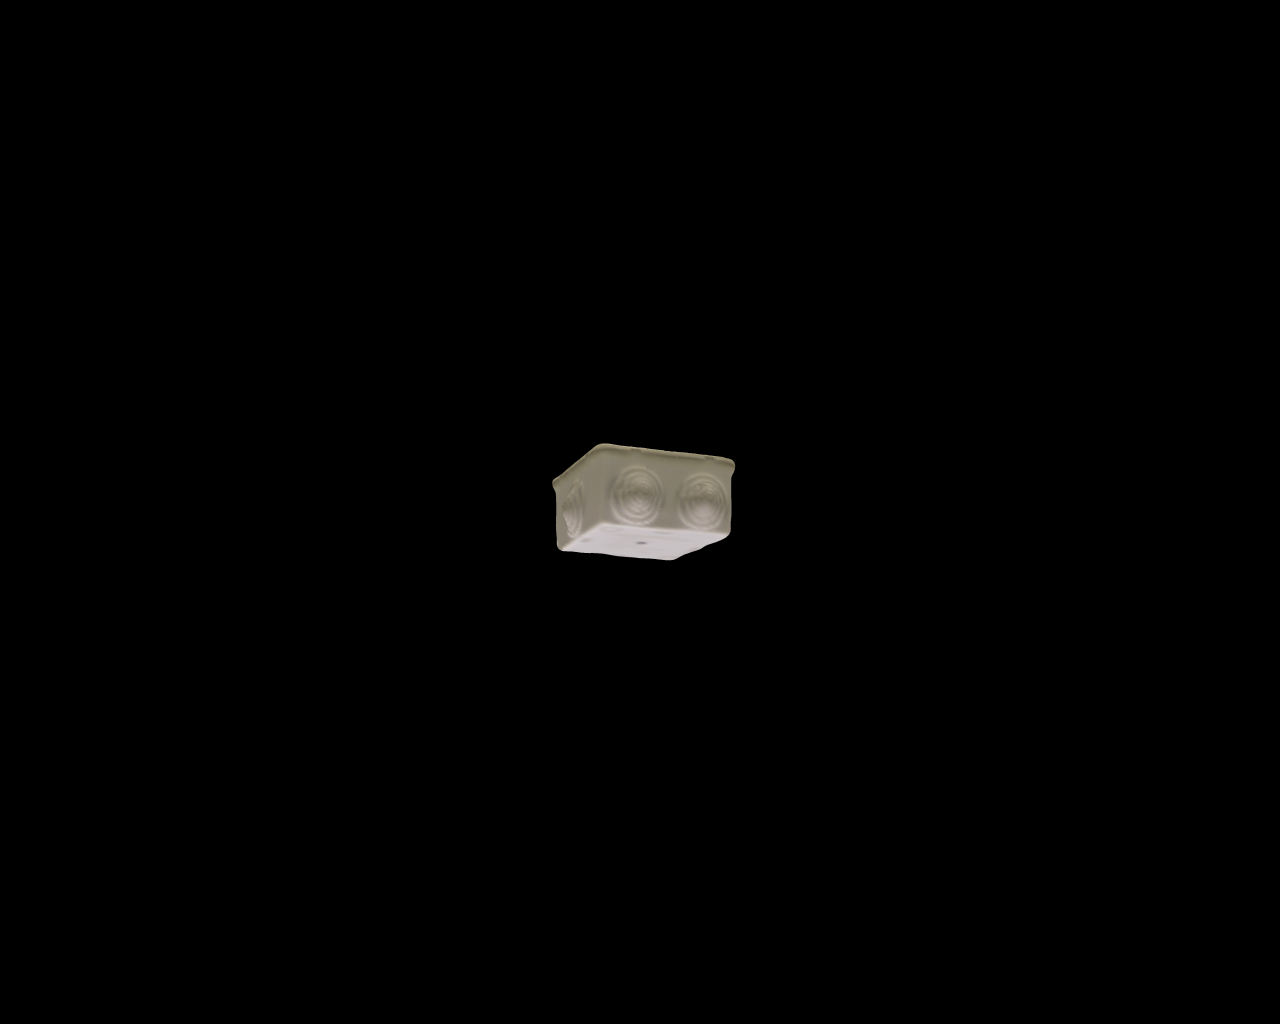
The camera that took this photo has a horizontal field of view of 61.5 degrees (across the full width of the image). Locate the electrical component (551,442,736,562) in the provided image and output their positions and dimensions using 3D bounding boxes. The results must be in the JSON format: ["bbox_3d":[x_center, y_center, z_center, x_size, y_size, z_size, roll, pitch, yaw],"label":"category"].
[{"bbox_3d":[0.001,-0.003,0.650,0.100,0.048,0.099,6,-15,-22],"label":"electrical component"}]
